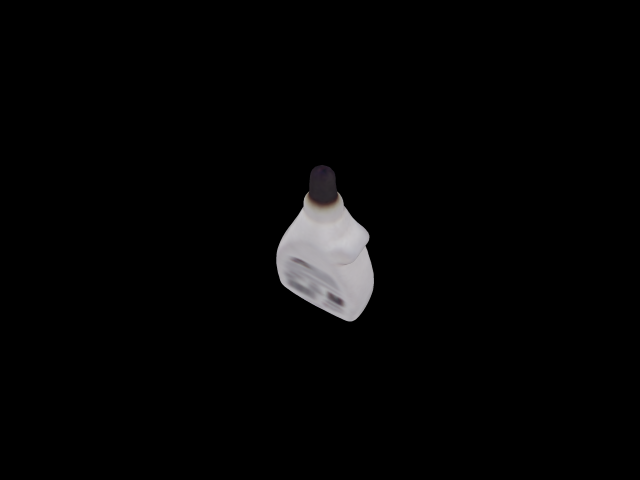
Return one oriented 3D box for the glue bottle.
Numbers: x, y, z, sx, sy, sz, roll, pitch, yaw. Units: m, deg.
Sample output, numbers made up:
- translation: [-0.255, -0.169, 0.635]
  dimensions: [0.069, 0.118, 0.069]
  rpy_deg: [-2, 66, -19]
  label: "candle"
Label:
- translation: [0.004, 0.001, 0.400]
  dimensions: [0.078, 0.173, 0.037]
  rpy_deg: [29, 66, 14]
  label: "glue bottle"
